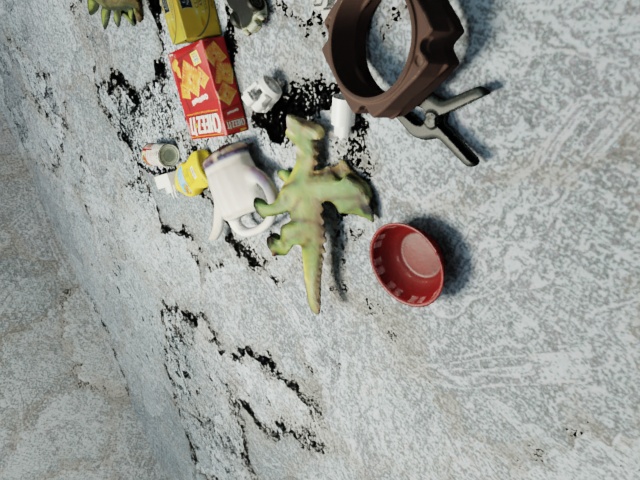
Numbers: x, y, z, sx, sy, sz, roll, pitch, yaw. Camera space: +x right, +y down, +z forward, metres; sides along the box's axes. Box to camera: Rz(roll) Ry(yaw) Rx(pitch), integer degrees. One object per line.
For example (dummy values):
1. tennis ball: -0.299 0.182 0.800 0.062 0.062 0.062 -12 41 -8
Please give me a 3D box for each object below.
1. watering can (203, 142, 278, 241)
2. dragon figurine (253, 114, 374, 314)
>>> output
1. watering can: -0.219 -0.108 1.246 0.105 0.224 0.345 -24 5 -40
2. dragon figurine: 0.003 -0.052 1.039 0.241 0.409 0.124 -17 7 42
